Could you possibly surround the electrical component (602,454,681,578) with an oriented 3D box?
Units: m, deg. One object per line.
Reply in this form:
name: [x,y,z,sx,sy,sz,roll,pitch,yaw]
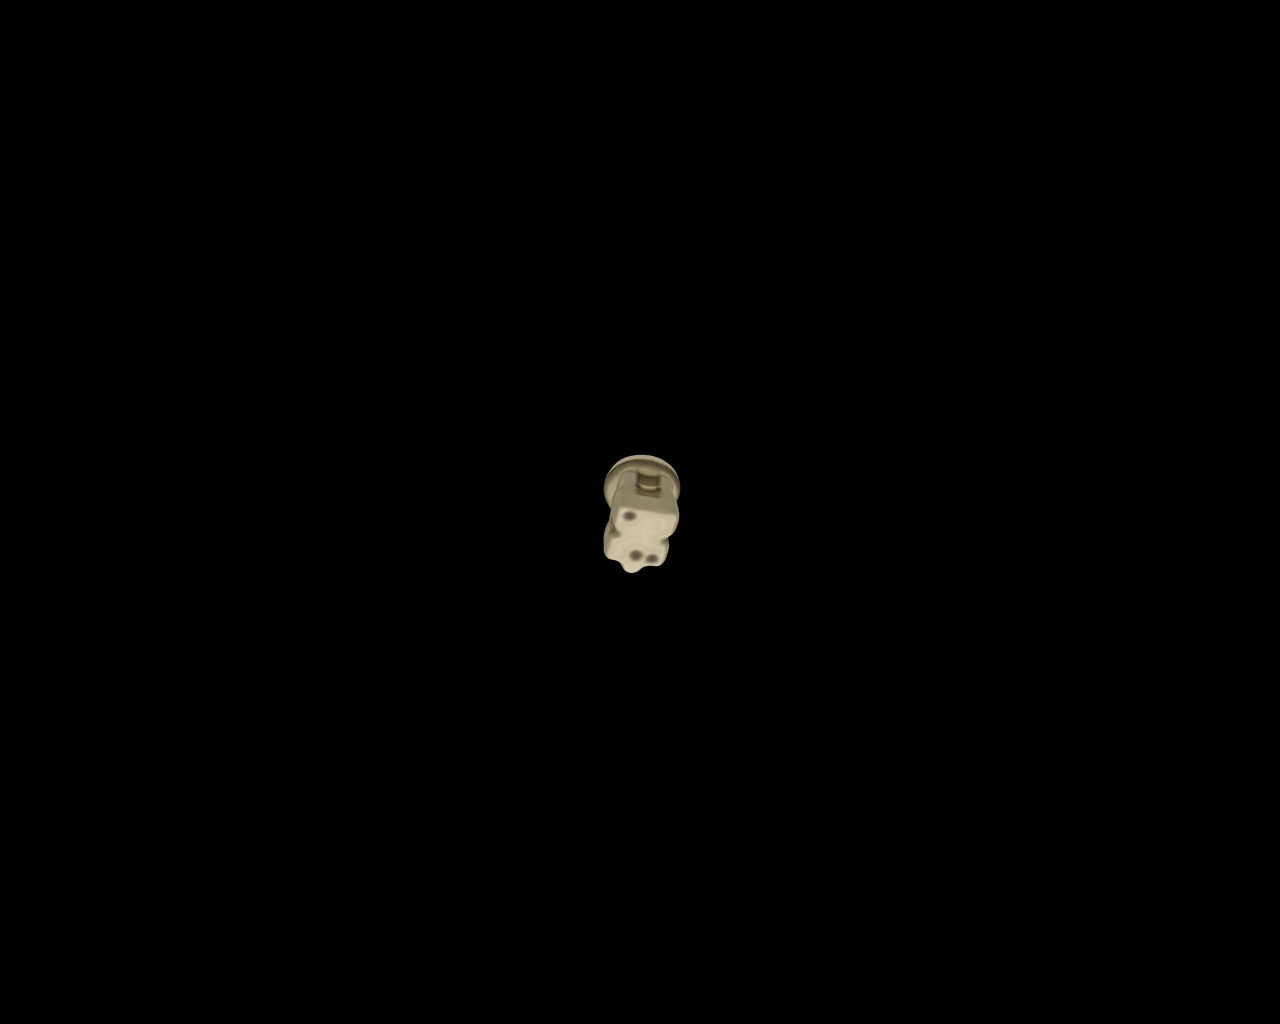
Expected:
electrical component: [0.001,-0.003,0.650,0.048,0.066,0.055,11,40,-9]
